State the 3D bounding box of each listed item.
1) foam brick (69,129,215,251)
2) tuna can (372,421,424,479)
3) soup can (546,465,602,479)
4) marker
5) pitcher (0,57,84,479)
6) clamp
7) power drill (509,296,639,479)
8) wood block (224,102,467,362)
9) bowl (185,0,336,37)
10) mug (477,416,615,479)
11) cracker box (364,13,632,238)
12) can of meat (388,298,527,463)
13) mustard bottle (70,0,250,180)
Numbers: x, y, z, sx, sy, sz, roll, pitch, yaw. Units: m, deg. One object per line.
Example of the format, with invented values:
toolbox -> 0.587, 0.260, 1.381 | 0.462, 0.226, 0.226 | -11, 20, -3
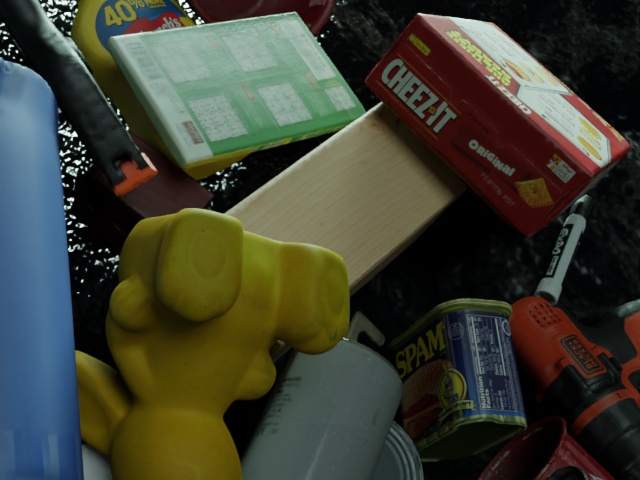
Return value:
foam brick -> -0.121, -0.025, 0.724 | 0.078, 0.053, 0.051 | 37, 53, -1
tuna can -> 0.022, 0.155, 0.699 | 0.086, 0.034, 0.086 | 11, 58, -19
soup can -> 0.182, 0.187, 0.640 | 0.102, 0.069, 0.068 | 26, 54, -11
marker -> 0.203, 0.005, 0.880 | 0.020, 0.020, 0.121 | 34, 53, -4
pitcher -> -0.196, 0.036, 0.565 | 0.145, 0.149, 0.243 | -17, 65, 6
clamp -> -0.170, -0.116, 0.666 | 0.036, 0.164, 0.210 | -34, 62, -9
power drill -> 0.250, 0.102, 0.803 | 0.187, 0.057, 0.184 | -13, 54, -33
wood block -> -0.005, 0.001, 0.741 | 0.091, 0.090, 0.205 | 47, 53, 6
bowl -> -0.062, -0.224, 0.844 | 0.161, 0.055, 0.162 | 2, 87, -38
mug -> 0.161, 0.177, 0.727 | 0.081, 0.093, 0.117 | 44, 17, -3
cracker box -> 0.142, -0.093, 0.815 | 0.164, 0.072, 0.213 | 45, 23, 10
can of meat -> 0.093, 0.098, 0.724 | 0.057, 0.102, 0.084 | 7, 62, -23
mustard bottle -> -0.126, -0.134, 0.782 | 0.096, 0.058, 0.192 | -27, 76, -37
